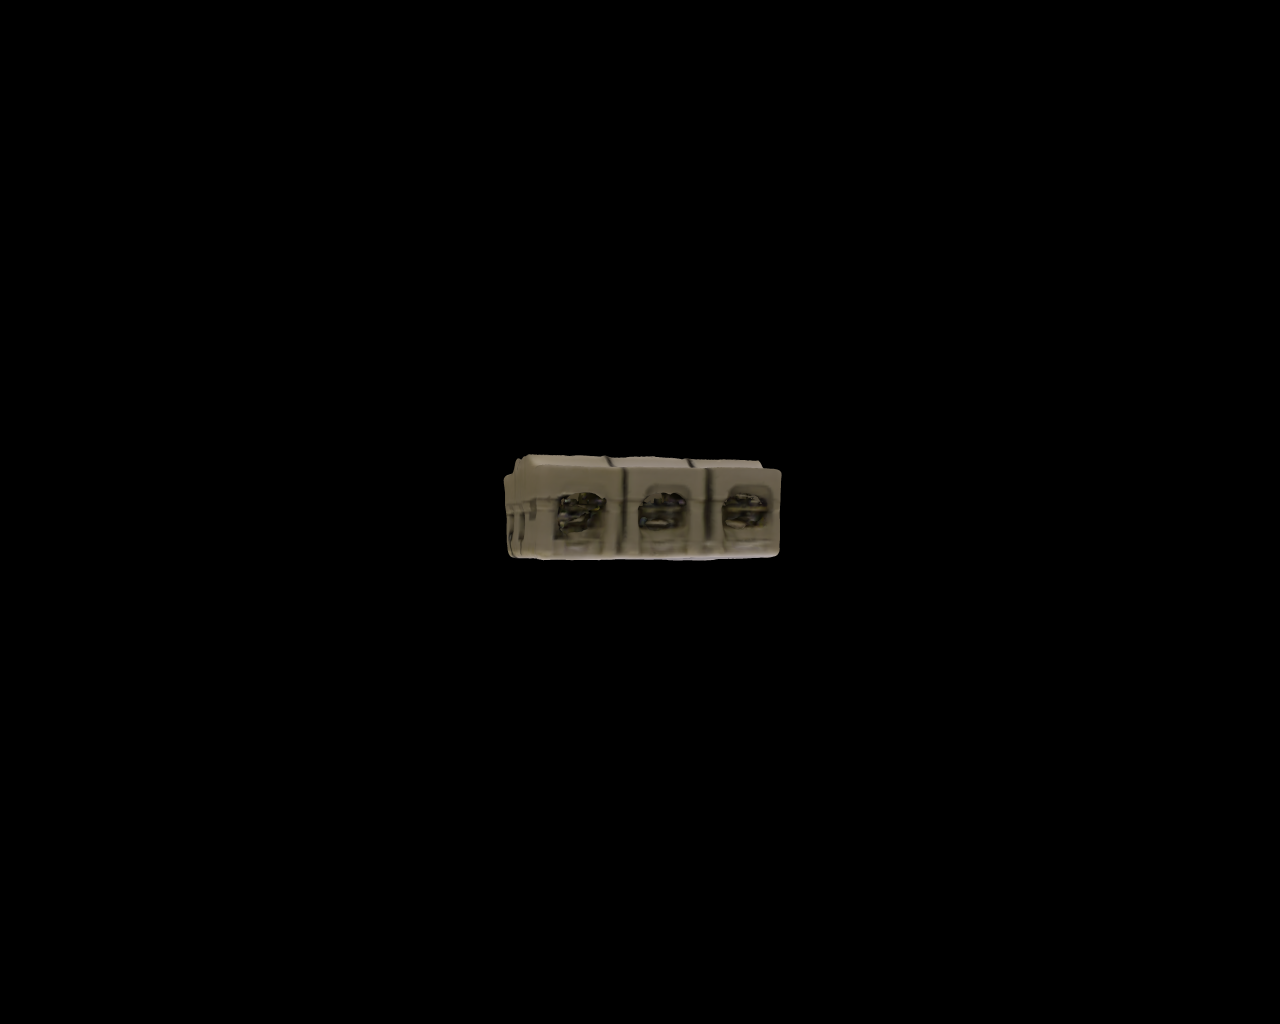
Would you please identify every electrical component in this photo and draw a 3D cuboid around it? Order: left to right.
[{"bbox_3d":[0.001,-0.003,0.650,0.150,0.061,0.089,1,-3,-20],"label":"electrical component"}]
